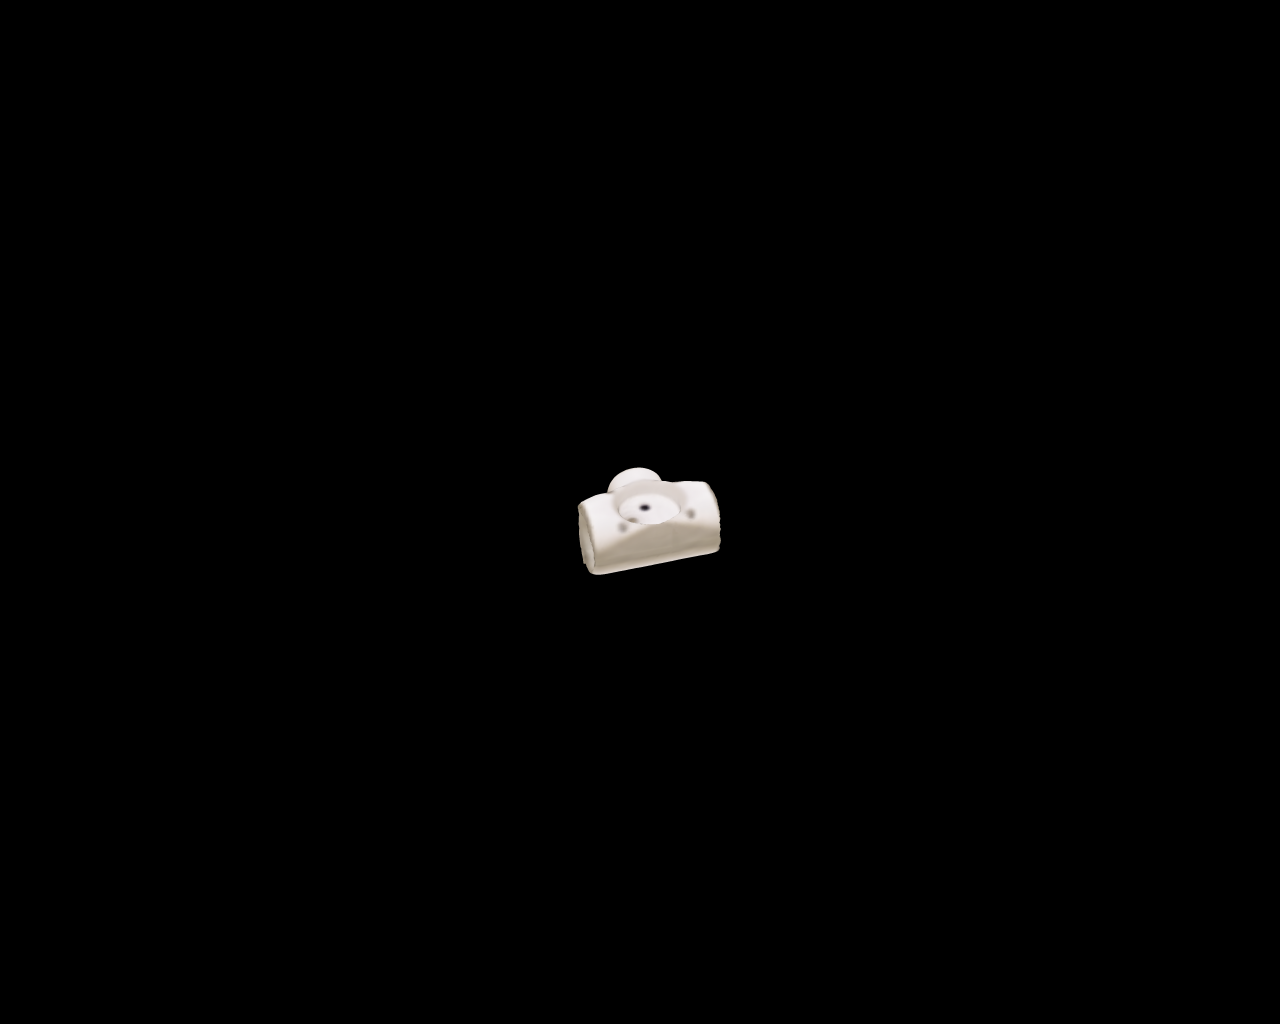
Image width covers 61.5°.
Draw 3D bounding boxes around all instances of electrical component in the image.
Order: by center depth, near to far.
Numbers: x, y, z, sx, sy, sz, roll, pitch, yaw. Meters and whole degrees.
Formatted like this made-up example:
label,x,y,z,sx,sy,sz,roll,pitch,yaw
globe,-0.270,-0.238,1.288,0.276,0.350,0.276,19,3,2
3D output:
label,x,y,z,sx,sy,sz,roll,pitch,yaw
electrical component,0.001,-0.003,0.650,0.077,0.044,0.079,-10,43,-11
